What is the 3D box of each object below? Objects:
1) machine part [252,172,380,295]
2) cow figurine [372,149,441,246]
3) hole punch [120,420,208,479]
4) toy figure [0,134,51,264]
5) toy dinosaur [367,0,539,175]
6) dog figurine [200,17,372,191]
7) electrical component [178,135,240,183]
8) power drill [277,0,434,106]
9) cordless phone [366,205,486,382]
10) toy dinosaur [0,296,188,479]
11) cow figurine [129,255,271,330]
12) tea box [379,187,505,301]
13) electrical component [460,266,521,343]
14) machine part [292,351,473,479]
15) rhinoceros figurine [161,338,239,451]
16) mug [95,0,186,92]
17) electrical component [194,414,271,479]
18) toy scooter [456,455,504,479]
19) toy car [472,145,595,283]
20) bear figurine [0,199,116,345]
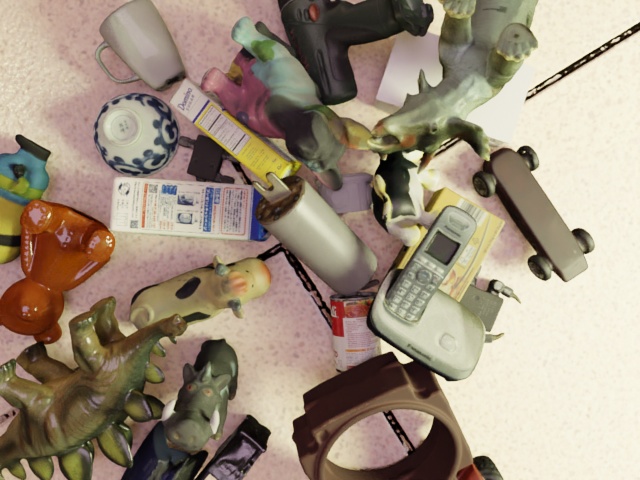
[{"bbox_3d":[-0.001,-0.002,0.689,0.079,0.079,0.243,-45,127,1],"label":"machine part"},{"bbox_3d":[0.103,-0.084,0.702,0.098,0.068,0.167,24,53,-34],"label":"cow figurine"},{"bbox_3d":[-0.227,0.320,0.725,0.092,0.115,0.142,35,91,8],"label":"hole punch"},{"bbox_3d":[-0.428,-0.052,0.737,0.089,0.082,0.180,30,88,2],"label":"toy figure"},{"bbox_3d":[0.196,-0.252,0.638,0.131,0.192,0.405,24,71,10],"label":"toy dinosaur"},{"bbox_3d":[-0.032,-0.165,0.684,0.219,0.191,0.108,41,106,-4],"label":"dog figurine"},{"bbox_3d":[-0.161,-0.112,0.761,0.094,0.021,0.063,19,91,0],"label":"electrical component"},{"bbox_3d":[0.031,-0.302,0.685,0.207,0.086,0.231,-10,98,39],"label":"power drill"},{"bbox_3d":[0.157,0.062,0.656,0.147,0.089,0.184,32,96,1],"label":"cordless phone"},{"bbox_3d":[-0.330,0.223,0.696,0.471,0.105,0.198,-32,95,20],"label":"toy dinosaur"},{"bbox_3d":[-0.159,0.071,0.712,0.195,0.127,0.085,-19,94,3],"label":"cow figurine"},{"bbox_3d":[0.163,0.024,0.735,0.098,0.068,0.169,32,93,1],"label":"tea box"},{"bbox_3d":[0.226,0.093,0.747,0.078,0.045,0.102,29,91,-1],"label":"electrical component"},{"bbox_3d":[0.081,0.263,0.697,0.201,0.087,0.200,-27,113,0],"label":"machine part"},{"bbox_3d":[-0.145,0.197,0.686,0.073,0.190,0.112,20,110,-3],"label":"rhinoceros figurine"},{"bbox_3d":[-0.244,-0.253,0.734,0.109,0.081,0.107,-37,99,-4],"label":"mug"},{"bbox_3d":[-0.123,0.305,0.739,0.048,0.075,0.119,39,87,1],"label":"electrical component"},{"bbox_3d":[0.210,0.394,0.737,0.135,0.075,0.183,-26,95,2],"label":"toy scooter"},{"bbox_3d":[0.293,-0.036,0.741,0.089,0.053,0.202,-32,86,-9],"label":"toy car"},{"bbox_3d":[-0.367,0.050,0.715,0.120,0.132,0.196,31,84,-19],"label":"bear figurine"}]
